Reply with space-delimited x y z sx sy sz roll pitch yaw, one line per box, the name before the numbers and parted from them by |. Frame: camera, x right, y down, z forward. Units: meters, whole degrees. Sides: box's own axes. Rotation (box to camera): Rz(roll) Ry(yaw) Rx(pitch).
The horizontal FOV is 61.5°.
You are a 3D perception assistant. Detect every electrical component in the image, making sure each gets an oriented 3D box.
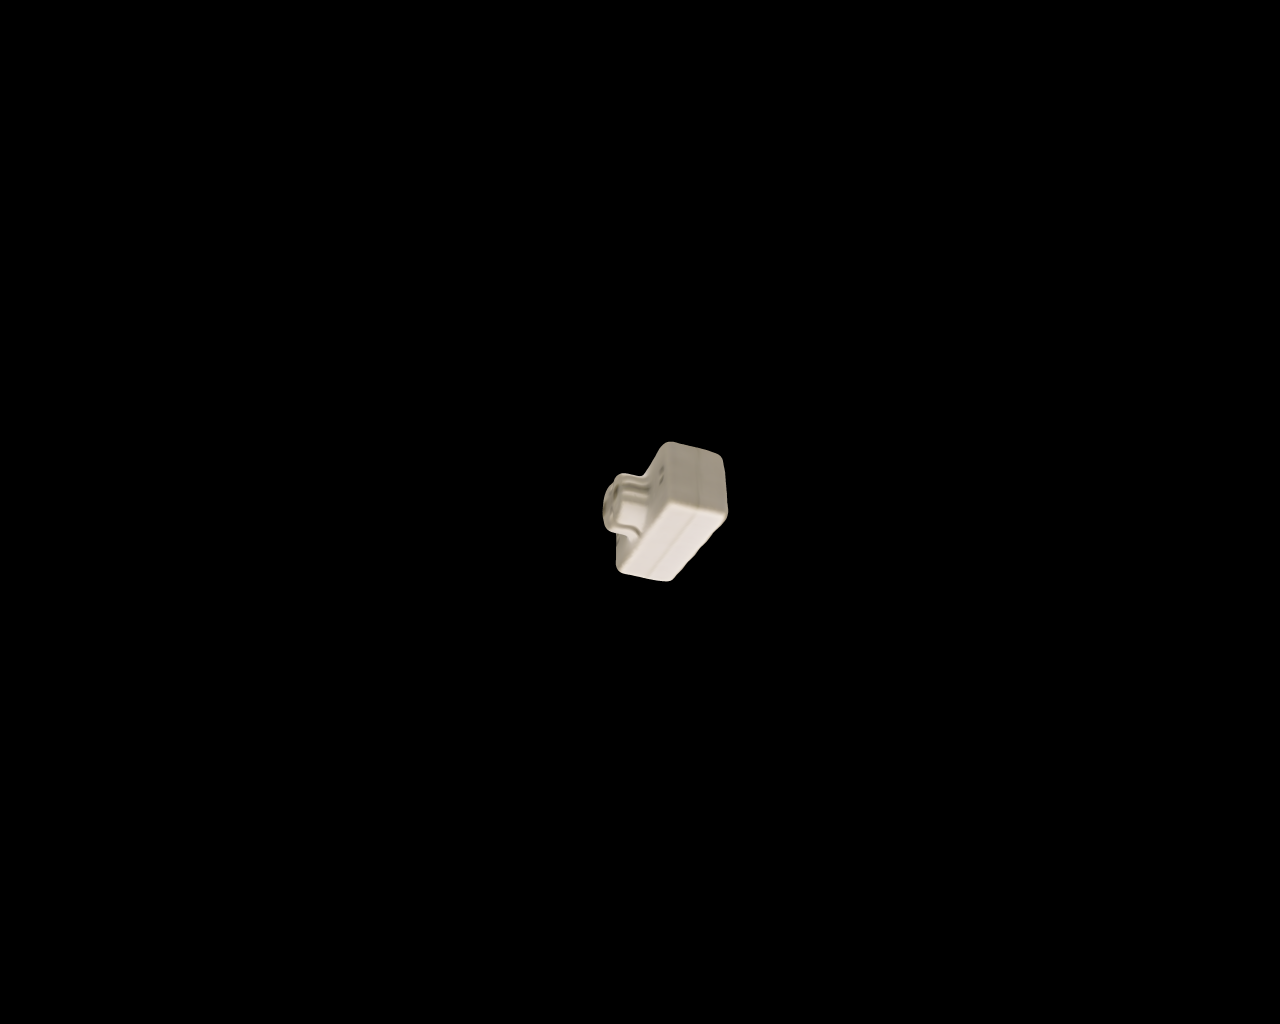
electrical component | 0.001 -0.003 0.650 0.076 0.047 0.083 13 -38 -18
